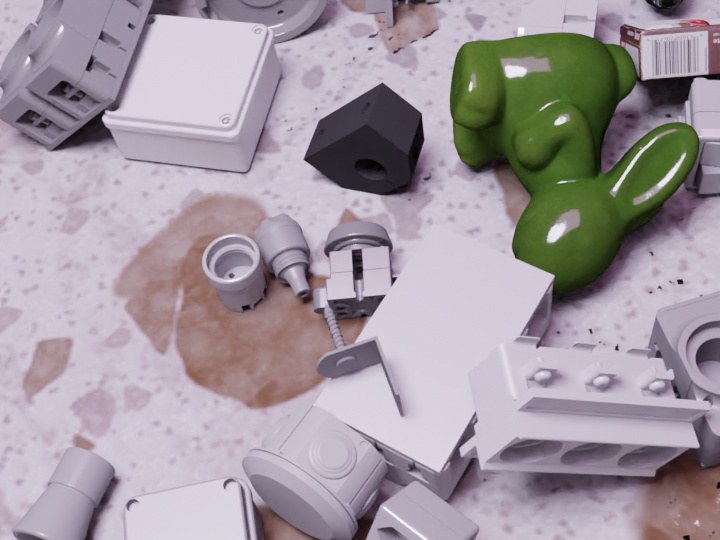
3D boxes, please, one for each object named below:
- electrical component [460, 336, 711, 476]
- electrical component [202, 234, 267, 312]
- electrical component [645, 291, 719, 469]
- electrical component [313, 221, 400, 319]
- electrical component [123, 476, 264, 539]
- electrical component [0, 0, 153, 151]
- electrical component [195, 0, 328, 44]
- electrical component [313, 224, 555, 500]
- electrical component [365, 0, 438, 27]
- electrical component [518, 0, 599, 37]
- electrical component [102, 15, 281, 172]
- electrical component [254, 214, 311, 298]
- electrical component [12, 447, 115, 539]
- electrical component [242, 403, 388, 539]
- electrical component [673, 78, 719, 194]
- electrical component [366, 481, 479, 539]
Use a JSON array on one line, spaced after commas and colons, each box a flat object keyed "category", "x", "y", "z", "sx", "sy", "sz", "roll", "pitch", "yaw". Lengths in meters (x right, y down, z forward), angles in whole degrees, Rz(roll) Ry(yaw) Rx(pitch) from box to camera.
[{"category": "electrical component", "x": 0.127, "y": 0.080, "z": 0.625, "sx": 0.121, "sy": 0.078, "sz": 0.063, "roll": 7, "pitch": 55, "yaw": -25}, {"category": "electrical component", "x": -0.085, "y": 0.003, "z": 0.749, "sx": 0.040, "sy": 0.046, "sz": 0.040, "roll": -3, "pitch": 58, "yaw": 5}, {"category": "electrical component", "x": 0.267, "y": 0.052, "z": 0.665, "sx": 0.150, "sy": 0.061, "sz": 0.089, "roll": -16, "pitch": 58, "yaw": -3}, {"category": "electrical component", "x": 0.000, "y": 0.000, "z": 0.741, "sx": 0.066, "sy": 0.048, "sz": 0.055, "roll": -5, "pitch": 66, "yaw": 4}, {"category": "electrical component", "x": -0.094, "y": 0.185, "z": 0.631, "sx": 0.078, "sy": 0.057, "sz": 0.113, "roll": -12, "pitch": 58, "yaw": 0}, {"category": "electrical component", "x": -0.218, "y": -0.201, "z": 0.850, "sx": 0.105, "sy": 0.060, "sz": 0.186, "roll": -23, "pitch": 45, "yaw": 45}, {"category": "electrical component", "x": -0.081, "y": -0.243, "z": 0.867, "sx": 0.108, "sy": 0.108, "sz": 0.060, "roll": -11, "pitch": 52, "yaw": 0}, {"category": "electrical component", "x": 0.050, "y": 0.059, "z": 0.688, "sx": 0.089, "sy": 0.061, "sz": 0.150, "roll": 25, "pitch": 65, "yaw": 21}, {"category": "electrical component", "x": 0.034, "y": -0.246, "z": 0.890, "sx": 0.064, "sy": 0.042, "sz": 0.081, "roll": -5, "pitch": 59, "yaw": 2}, {"category": "electrical component", "x": 0.151, "y": -0.176, "z": 0.826, "sx": 0.056, "sy": 0.050, "sz": 0.089, "roll": 7, "pitch": 60, "yaw": 12}, {"category": "electrical component", "x": -0.128, "y": -0.138, "z": 0.835, "sx": 0.109, "sy": 0.056, "sz": 0.108, "roll": 8, "pitch": 60, "yaw": 12}, {"category": "electrical component", "x": -0.051, "y": -0.008, "z": 0.758, "sx": 0.035, "sy": 0.035, "sz": 0.061, "roll": -22, "pitch": 61, "yaw": -6}, {"category": "electrical component", "x": -0.183, "y": 0.145, "z": 0.678, "sx": 0.044, "sy": 0.044, "sz": 0.065, "roll": 14, "pitch": 57, "yaw": 15}, {"category": "electrical component", "x": -0.027, "y": 0.123, "z": 0.649, "sx": 0.080, "sy": 0.080, "sz": 0.051, "roll": 27, "pitch": 60, "yaw": 22}, {"category": "electrical component", "x": 0.264, "y": -0.091, "z": 0.753, "sx": 0.096, "sy": 0.061, "sz": 0.061, "roll": 3, "pitch": 59, "yaw": 9}, {"category": "electrical component", "x": 0.037, "y": 0.165, "z": 0.624, "sx": 0.047, "sy": 0.083, "sz": 0.076, "roll": 33, "pitch": 30, "yaw": 24}]
